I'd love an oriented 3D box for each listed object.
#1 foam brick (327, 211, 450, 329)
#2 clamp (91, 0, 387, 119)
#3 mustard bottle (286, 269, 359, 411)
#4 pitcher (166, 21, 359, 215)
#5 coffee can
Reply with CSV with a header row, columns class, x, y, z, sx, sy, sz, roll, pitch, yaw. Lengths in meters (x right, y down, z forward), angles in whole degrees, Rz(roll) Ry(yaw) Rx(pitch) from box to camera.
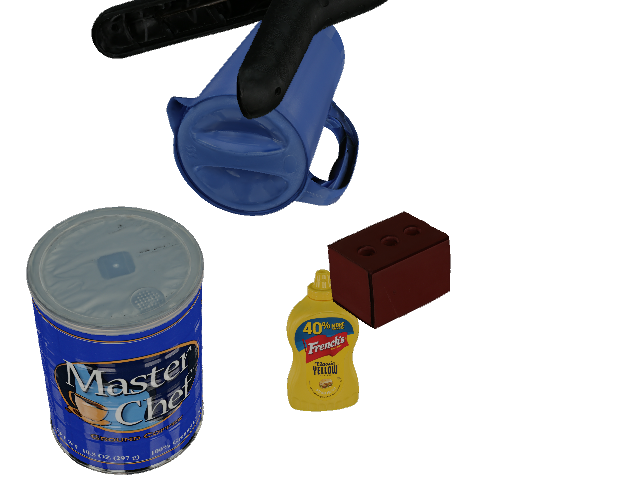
class,x,y,z,sx,sy,sz,roll,pitch,yaw
foam brick,0.052,0.021,0.799,0.078,0.051,0.053,-24,35,-29
clamp,-0.012,-0.115,0.513,0.171,0.039,0.120,-33,50,-21
mustard bottle,0.003,0.131,1.424,0.096,0.192,0.058,-2,18,-6
pitcher,-0.041,-0.137,1.088,0.145,0.149,0.242,-8,33,21
coffee can,-0.125,0.064,0.671,0.103,0.140,0.103,3,43,-3
